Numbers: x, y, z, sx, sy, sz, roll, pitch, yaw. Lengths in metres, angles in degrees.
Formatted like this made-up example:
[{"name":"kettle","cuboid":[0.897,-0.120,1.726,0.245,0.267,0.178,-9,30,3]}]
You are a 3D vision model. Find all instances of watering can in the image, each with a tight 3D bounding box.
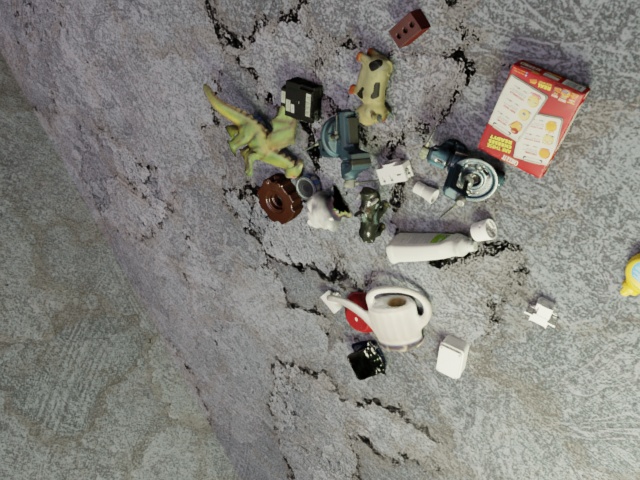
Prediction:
[{"name":"watering can","cuboid":[0.200,0.249,1.664,0.346,0.106,0.221,-7,109,29]}]

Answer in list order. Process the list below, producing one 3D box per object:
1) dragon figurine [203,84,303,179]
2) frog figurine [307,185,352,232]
[{"name":"dragon figurine","cuboid":[-0.186,-0.358,1.658,0.241,0.124,0.405,-24,108,14]},{"name":"frog figurine","cuboid":[0.005,-0.083,1.653,0.157,0.125,0.136,-29,114,35]}]
